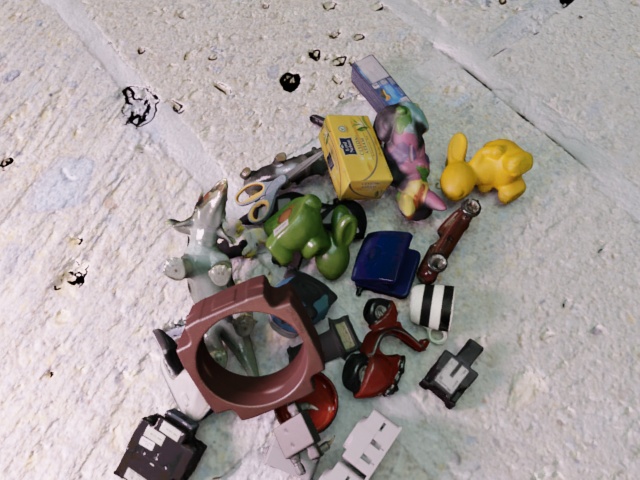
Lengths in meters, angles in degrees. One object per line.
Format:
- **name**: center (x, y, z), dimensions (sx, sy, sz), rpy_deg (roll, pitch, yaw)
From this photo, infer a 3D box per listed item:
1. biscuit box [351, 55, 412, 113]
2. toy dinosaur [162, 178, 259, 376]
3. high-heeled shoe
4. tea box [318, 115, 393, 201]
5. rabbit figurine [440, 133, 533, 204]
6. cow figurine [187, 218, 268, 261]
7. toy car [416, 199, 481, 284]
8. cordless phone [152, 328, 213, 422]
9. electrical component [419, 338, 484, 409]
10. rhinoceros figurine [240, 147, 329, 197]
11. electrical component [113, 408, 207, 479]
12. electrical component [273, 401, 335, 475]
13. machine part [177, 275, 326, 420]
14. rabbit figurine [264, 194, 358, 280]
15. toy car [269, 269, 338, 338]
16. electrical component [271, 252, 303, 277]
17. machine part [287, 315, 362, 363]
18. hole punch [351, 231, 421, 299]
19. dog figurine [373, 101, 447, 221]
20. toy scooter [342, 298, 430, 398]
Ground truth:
- **biscuit box**: center (0.147, -0.324, 1.213), dimensions (0.059, 0.062, 0.203), rpy_deg (-28, 67, -11)
- **toy dinosaur**: center (-0.185, 0.096, 0.979), dimensions (0.131, 0.192, 0.404), rpy_deg (-12, 109, -1)
- **high-heeled shoe**: center (-0.032, -0.033, 1.100), dimensions (0.249, 0.086, 0.145), rpy_deg (-21, 96, 12)
- **tea box**: center (0.068, -0.166, 1.071), dimensions (0.098, 0.068, 0.170), rpy_deg (-5, 61, -23)
- **rabbit figurine**: center (0.316, -0.144, 1.089), dimensions (0.173, 0.121, 0.162), rpy_deg (-26, 61, -8)
- **cow figurine**: center (-0.183, 0.006, 1.072), dimensions (0.167, 0.068, 0.098), rpy_deg (9, 74, 11)
- **toy car**: center (0.247, 0.000, 1.041), dimensions (0.053, 0.089, 0.202), rpy_deg (31, 71, 12)
- **cordless phone**: center (-0.229, 0.223, 0.911), dimensions (0.089, 0.184, 0.147), rpy_deg (-28, 67, -15)
- **electrical component**: center (0.240, 0.231, 0.956), dimensions (0.075, 0.047, 0.119), rpy_deg (35, 71, 16)
- **rhinoceros figurine**: center (-0.072, -0.136, 1.117), dimensions (0.190, 0.112, 0.073), rpy_deg (-20, 87, 7)
- **electrical component**: center (-0.261, 0.356, 0.902), dimensions (0.115, 0.058, 0.134), rpy_deg (29, 87, 13)
- **electrical component**: center (-0.027, 0.313, 0.867), dimensions (0.078, 0.045, 0.102), rpy_deg (-43, 65, 16)
- **machine part**: center (-0.107, 0.171, 0.860), dimensions (0.201, 0.087, 0.201), rpy_deg (-24, 109, 5)
- **rabbit figurine**: center (-0.002, -0.003, 1.027), dimensions (0.159, 0.170, 0.121), rpy_deg (-44, 26, 6)
- **toy car**: center (-0.043, 0.129, 0.985), dimensions (0.109, 0.161, 0.102), rpy_deg (29, 114, 8)
- **electrical component**: center (-0.067, 0.032, 1.080), dimensions (0.063, 0.021, 0.094), rpy_deg (14, 67, 10)
- **machine part**: center (0.005, 0.195, 0.993), dimensions (0.139, 0.039, 0.084), rpy_deg (-25, 74, -11)
- **hole punch**: center (0.122, 0.040, 1.025), dimensions (0.116, 0.092, 0.142), rpy_deg (12, 70, 22)
- **dog figurine**: center (0.181, -0.145, 1.071), dimensions (0.108, 0.191, 0.219), rpy_deg (-9, 49, -8)
- **toy scooter**: center (0.124, 0.203, 0.961), dimensions (0.135, 0.075, 0.184), rpy_deg (22, 77, -13)
